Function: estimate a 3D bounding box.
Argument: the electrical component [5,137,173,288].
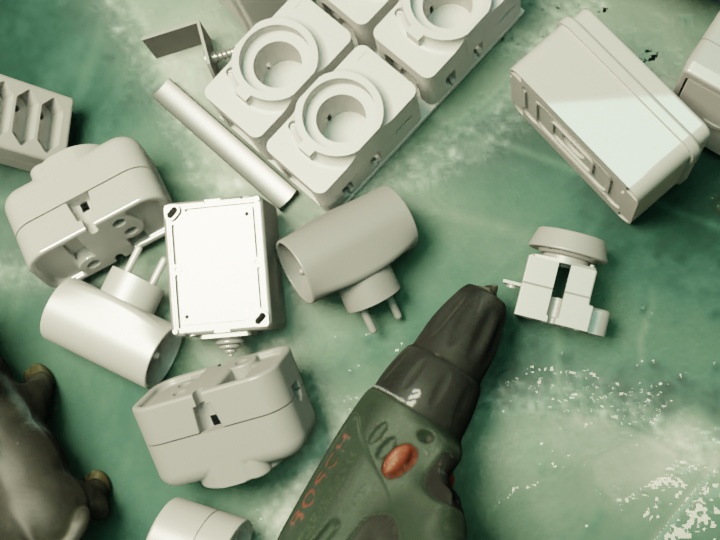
[{"bbox_3d":[-0.172,-0.040,0.686,0.095,0.053,0.059,-28,67,-2],"label":"electrical component"}]

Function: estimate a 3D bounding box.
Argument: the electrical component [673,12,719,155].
[{"bbox_3d":[0.223,-0.110,0.633,0.062,0.096,0.061,33,85,12],"label":"electrical component"}]

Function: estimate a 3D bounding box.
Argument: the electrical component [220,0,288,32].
[{"bbox_3d":[-0.053,-0.218,0.685,0.109,0.108,0.056,-41,74,-2],"label":"electrical component"}]

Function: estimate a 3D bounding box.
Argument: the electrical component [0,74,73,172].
[{"bbox_3d":[-0.246,-0.095,0.707,0.076,0.083,0.047,-8,73,45],"label":"electrical component"}]

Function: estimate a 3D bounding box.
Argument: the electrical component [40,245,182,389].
[{"bbox_3d":[-0.149,0.023,0.679,0.077,0.044,0.079,24,83,12],"label":"electrical component"}]

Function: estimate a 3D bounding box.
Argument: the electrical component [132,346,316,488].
[{"bbox_3d":[-0.078,0.090,0.641,0.095,0.053,0.059,-17,101,15],"label":"electrical component"}]

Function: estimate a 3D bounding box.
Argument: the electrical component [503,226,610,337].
[{"bbox_3d":[0.121,0.005,0.649,0.066,0.048,0.055,14,88,10],"label":"electrical component"}]

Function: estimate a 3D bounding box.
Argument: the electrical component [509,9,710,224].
[{"bbox_3d":[0.149,-0.092,0.649,0.057,0.078,0.113,-41,76,1],"label":"electrical component"}]

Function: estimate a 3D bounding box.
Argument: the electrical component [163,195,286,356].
[{"bbox_3d":[-0.082,0.006,0.670,0.062,0.061,0.096,-5,86,6],"label":"electrical component"}]

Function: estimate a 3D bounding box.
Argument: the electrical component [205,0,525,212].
[{"bbox_3d":[0.004,-0.141,0.686,0.105,0.060,0.186,42,86,13],"label":"electrical component"}]

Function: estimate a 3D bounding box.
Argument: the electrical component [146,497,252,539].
[{"bbox_3d":[-0.097,0.166,0.639,0.047,0.055,0.055,18,81,14],"label":"electrical component"}]

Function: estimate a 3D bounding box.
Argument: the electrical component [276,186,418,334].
[{"bbox_3d":[0.000,0.000,0.663,0.077,0.043,0.079,-29,100,-18],"label":"electrical component"}]
